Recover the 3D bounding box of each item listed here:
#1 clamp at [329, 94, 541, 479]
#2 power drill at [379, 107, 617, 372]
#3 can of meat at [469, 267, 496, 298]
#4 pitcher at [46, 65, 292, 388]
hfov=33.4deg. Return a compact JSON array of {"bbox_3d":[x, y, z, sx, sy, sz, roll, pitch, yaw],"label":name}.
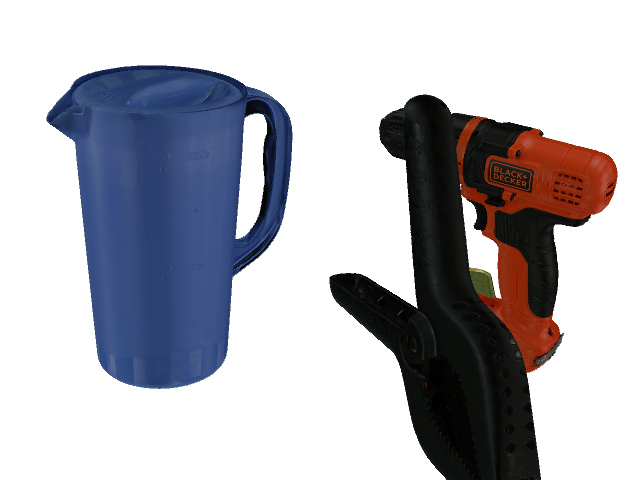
[{"bbox_3d":[0.063,0.041,0.544,0.036,0.165,0.210,-5,46,-21],"label":"clamp"},{"bbox_3d":[0.123,-0.003,0.815,0.185,0.188,0.057,19,35,30],"label":"power drill"},{"bbox_3d":[0.166,0.087,1.232,0.057,0.084,0.102,6,20,2],"label":"can of meat"},{"bbox_3d":[-0.116,-0.011,0.848,0.149,0.243,0.144,11,25,19],"label":"pitcher"}]
